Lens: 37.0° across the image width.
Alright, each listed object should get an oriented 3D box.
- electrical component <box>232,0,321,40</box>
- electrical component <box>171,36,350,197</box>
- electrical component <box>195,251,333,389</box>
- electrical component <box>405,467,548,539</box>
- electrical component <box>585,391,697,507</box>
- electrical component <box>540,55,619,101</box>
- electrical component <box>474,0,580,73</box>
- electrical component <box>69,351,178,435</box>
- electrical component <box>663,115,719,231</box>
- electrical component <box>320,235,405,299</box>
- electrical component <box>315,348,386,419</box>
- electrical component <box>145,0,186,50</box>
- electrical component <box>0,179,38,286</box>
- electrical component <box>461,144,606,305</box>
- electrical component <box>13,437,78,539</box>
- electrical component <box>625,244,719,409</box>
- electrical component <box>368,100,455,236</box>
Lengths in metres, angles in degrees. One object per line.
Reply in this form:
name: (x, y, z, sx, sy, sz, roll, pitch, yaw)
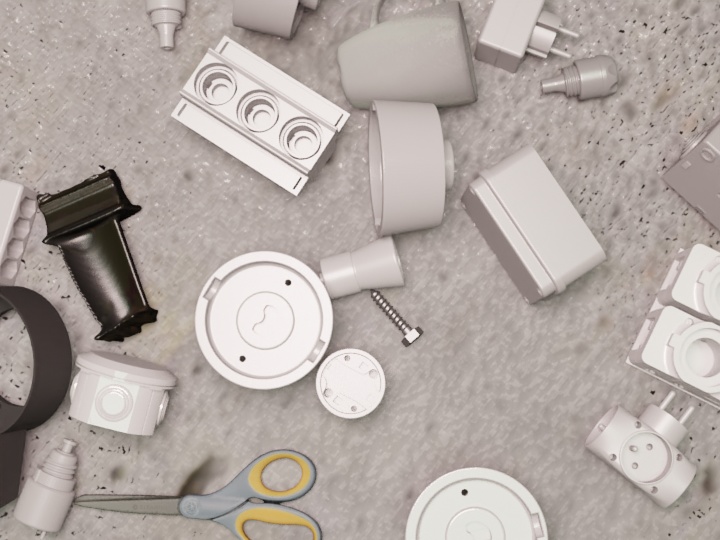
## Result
electrical component: (-0.058, -0.240, 0.873, 0.060, 0.108, 0.108, 19, 85, -3)
electrical component: (-0.080, -0.123, 0.880, 0.121, 0.063, 0.078, 33, 86, 4)
electrical component: (-0.074, 0.042, 0.863, 0.108, 0.060, 0.108, 0, 84, 1)
electrical component: (0.089, 0.207, 0.842, 0.108, 0.060, 0.108, 0, 84, 2)
electrical component: (0.234, 0.133, 0.854, 0.077, 0.044, 0.079, 39, 86, 5)
electrical component: (0.181, -0.157, 0.892, 0.061, 0.035, 0.035, -10, 84, 3)
electrical component: (0.143, -0.198, 0.891, 0.077, 0.047, 0.065, 22, 85, 3)
electrical component: (-0.189, 0.096, 0.852, 0.080, 0.080, 0.051, 15, 89, 3)
electrical component: (0.298, -0.074, 0.849, 0.100, 0.099, 0.048, 43, 74, 5)
electrical component: (0.000, 0.000, 0.877, 0.065, 0.044, 0.044, -15, 84, 4)
electrical component: (-0.007, 0.091, 0.863, 0.055, 0.047, 0.055, 0, 84, 1)
electrical component: (-0.164, -0.217, 0.907, 0.035, 0.035, 0.061, -2, 86, 1)
electrical component: (-0.317, -0.036, 0.884, 0.076, 0.047, 0.083, 15, 84, 3)
electrical component: (0.135, -0.034, 0.858, 0.057, 0.078, 0.113, -33, 84, -5)
electrical component: (-0.248, 0.173, 0.864, 0.040, 0.040, 0.078, 21, 85, 3)
electrical component: (0.323, 0.067, 0.851, 0.186, 0.060, 0.105, 27, 85, 4)
electrical component: (0.042, -0.082, 0.853, 0.060, 0.108, 0.108, -3, 84, -5)
